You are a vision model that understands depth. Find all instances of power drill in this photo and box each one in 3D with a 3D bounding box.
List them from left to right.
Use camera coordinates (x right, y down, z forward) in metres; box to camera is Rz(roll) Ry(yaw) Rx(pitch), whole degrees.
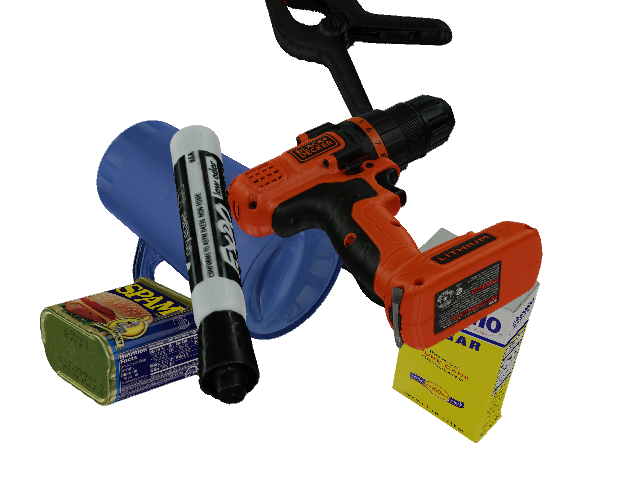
[{"bbox_3d":[0.056,-0.021,0.707,0.184,0.057,0.188,-28,44,-21],"label":"power drill"}]

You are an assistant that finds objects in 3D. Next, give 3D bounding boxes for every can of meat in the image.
[{"bbox_3d":[-0.139,0.071,0.759,0.083,0.057,0.102,-16,24,-39],"label":"can of meat"}]

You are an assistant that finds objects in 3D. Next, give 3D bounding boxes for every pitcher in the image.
[{"bbox_3d":[-0.110,-0.012,1.016,0.243,0.145,0.148,33,35,33],"label":"pitcher"}]

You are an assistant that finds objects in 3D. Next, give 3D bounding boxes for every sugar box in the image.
[{"bbox_3d":[0.113,0.081,0.870,0.093,0.176,0.048,31,54,24],"label":"sugar box"}]

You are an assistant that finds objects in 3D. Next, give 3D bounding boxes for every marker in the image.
[{"bbox_3d":[-0.037,0.005,0.364,0.020,0.020,0.121,0,44,-14],"label":"marker"}]

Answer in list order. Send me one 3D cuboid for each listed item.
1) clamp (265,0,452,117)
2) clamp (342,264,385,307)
[{"bbox_3d":[0.026,-0.184,0.930,0.120,0.171,0.039,-39,-21,-19],"label":"clamp"},{"bbox_3d":[0.053,0.024,1.215,0.164,0.036,0.210,-17,50,-37],"label":"clamp"}]
